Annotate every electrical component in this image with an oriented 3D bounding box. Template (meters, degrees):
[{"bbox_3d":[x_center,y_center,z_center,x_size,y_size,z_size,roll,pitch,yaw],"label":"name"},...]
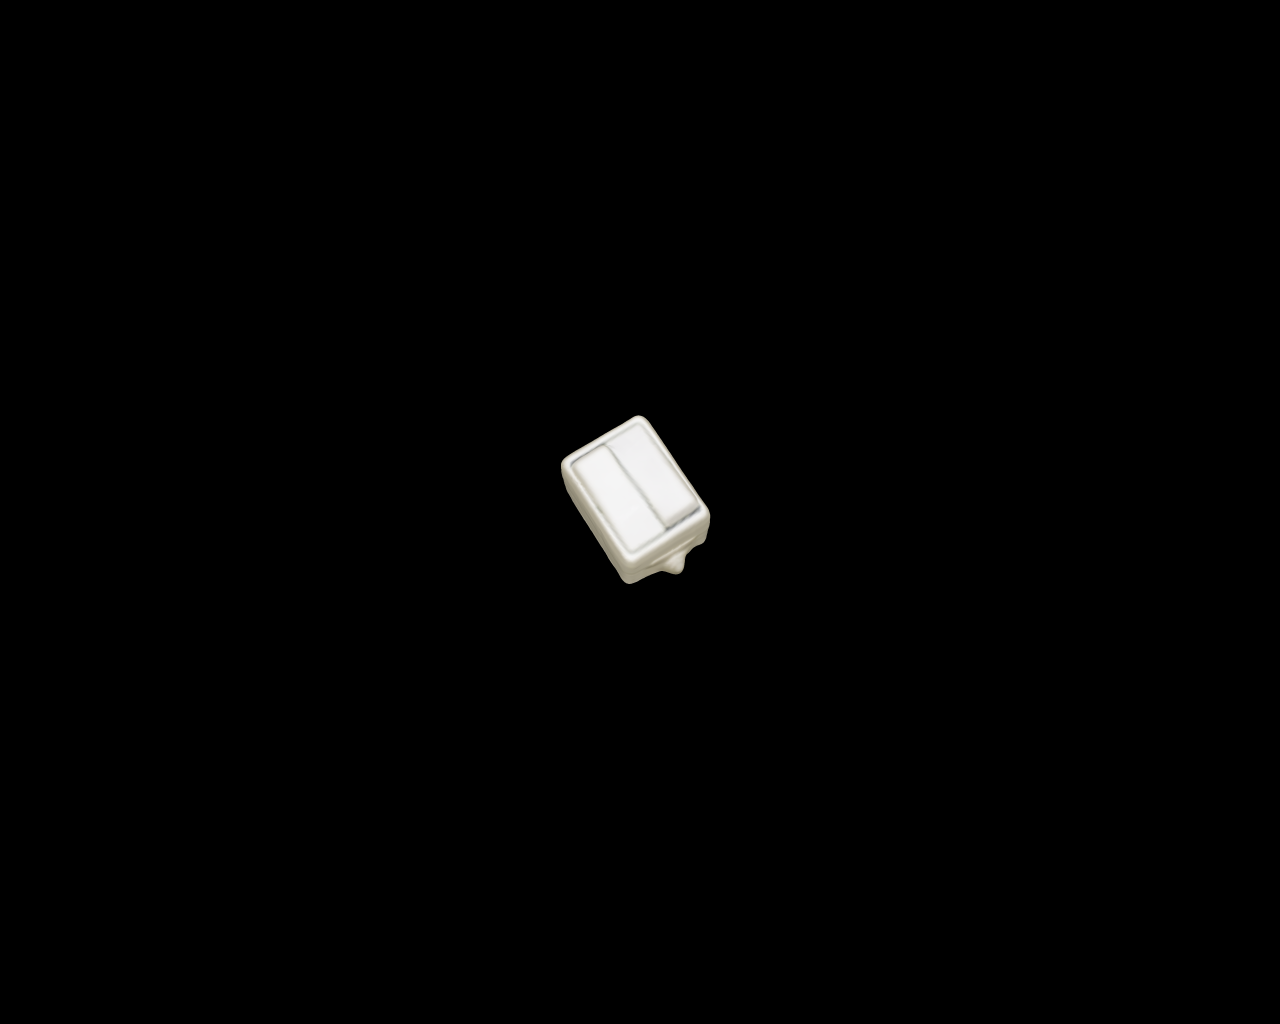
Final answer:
[{"bbox_3d":[0.001,-0.003,0.650,0.062,0.096,0.061,-30,-15,-9],"label":"electrical component"}]
